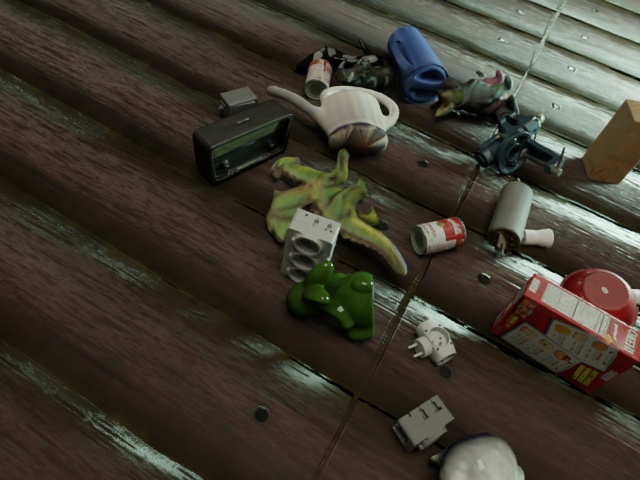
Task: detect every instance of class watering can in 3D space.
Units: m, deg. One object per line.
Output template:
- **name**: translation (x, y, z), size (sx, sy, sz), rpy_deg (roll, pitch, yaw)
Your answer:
- **watering can**: translation (0.042, -0.316, 1.318), size (0.348, 0.101, 0.230), rpy_deg (-1, 53, -12)

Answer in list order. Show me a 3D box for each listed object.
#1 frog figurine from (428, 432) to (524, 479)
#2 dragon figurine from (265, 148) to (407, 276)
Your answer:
- **frog figurine**: translation (0.261, 0.391, 0.798), size (0.137, 0.120, 0.163), rpy_deg (8, 37, -29)
- **dragon figurine**: translation (0.003, -0.057, 1.134), size (0.243, 0.119, 0.419), rpy_deg (-21, 55, -4)
